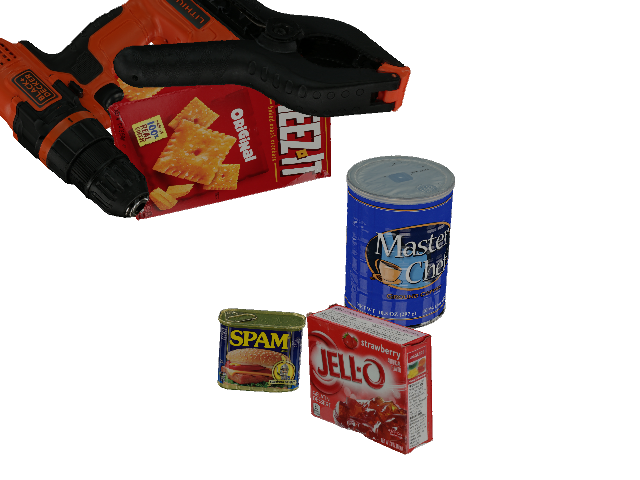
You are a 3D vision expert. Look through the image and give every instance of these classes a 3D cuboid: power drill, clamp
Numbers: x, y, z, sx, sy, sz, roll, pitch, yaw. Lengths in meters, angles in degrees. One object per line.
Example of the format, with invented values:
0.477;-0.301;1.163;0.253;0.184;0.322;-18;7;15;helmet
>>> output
-0.152;-0.121;0.833;0.187;0.184;0.057;-39;-14;-32;power drill
-0.035;-0.109;0.642;0.171;0.120;0.039;22;-37;13;clamp

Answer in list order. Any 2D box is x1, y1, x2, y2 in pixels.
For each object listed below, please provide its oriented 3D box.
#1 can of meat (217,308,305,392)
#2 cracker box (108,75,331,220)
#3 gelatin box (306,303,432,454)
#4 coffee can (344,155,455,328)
-0.071;0.130;1.254;0.102;0.084;0.057;4;13;-1;can of meat
-0.098;-0.114;1.060;0.213;0.072;0.164;-13;-39;-9;cracker box
0.030;0.087;0.684;0.030;0.073;0.089;-17;22;-41;gelatin box
0.075;0.001;1.040;0.103;0.140;0.103;0;27;0;coffee can
